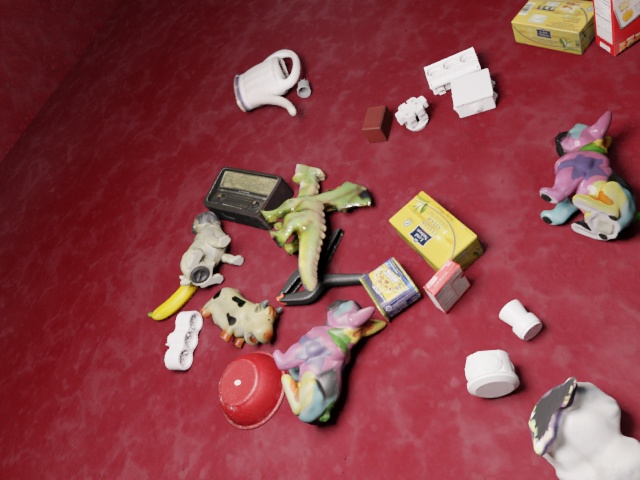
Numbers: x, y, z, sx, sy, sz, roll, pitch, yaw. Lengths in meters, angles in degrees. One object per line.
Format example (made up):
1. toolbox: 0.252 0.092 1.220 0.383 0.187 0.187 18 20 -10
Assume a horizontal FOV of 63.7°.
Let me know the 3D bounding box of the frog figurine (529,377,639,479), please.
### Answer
1. frog figurine: 0.386 0.283 0.722 0.160 0.120 0.139 32 67 6

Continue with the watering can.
1. watering can: -0.158 -0.454 1.550 0.223 0.102 0.356 -21 46 20

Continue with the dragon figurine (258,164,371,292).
1. dragon figurine: 0.004 -0.059 1.169 0.243 0.120 0.418 -32 40 -3
